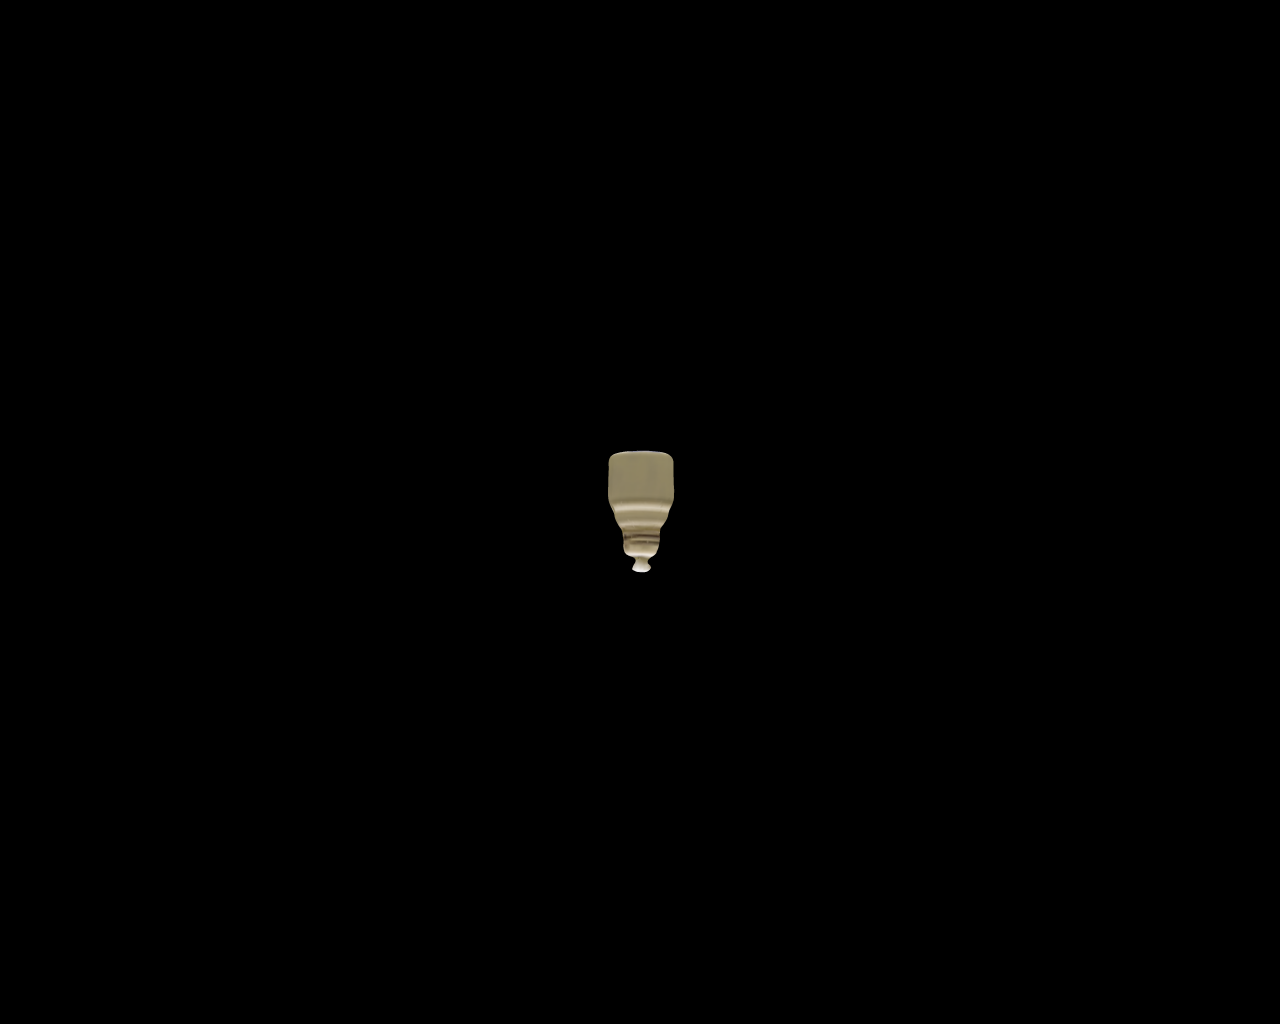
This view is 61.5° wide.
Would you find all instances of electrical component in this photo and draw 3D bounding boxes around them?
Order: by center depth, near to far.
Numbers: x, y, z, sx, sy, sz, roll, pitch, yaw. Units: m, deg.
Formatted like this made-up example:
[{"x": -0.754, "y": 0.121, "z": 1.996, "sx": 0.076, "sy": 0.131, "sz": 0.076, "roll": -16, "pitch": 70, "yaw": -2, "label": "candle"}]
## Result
[{"x": 0.001, "y": -0.003, "z": 0.650, "sx": 0.040, "sy": 0.078, "sz": 0.040, "roll": 0, "pitch": -6, "yaw": 0, "label": "electrical component"}]
